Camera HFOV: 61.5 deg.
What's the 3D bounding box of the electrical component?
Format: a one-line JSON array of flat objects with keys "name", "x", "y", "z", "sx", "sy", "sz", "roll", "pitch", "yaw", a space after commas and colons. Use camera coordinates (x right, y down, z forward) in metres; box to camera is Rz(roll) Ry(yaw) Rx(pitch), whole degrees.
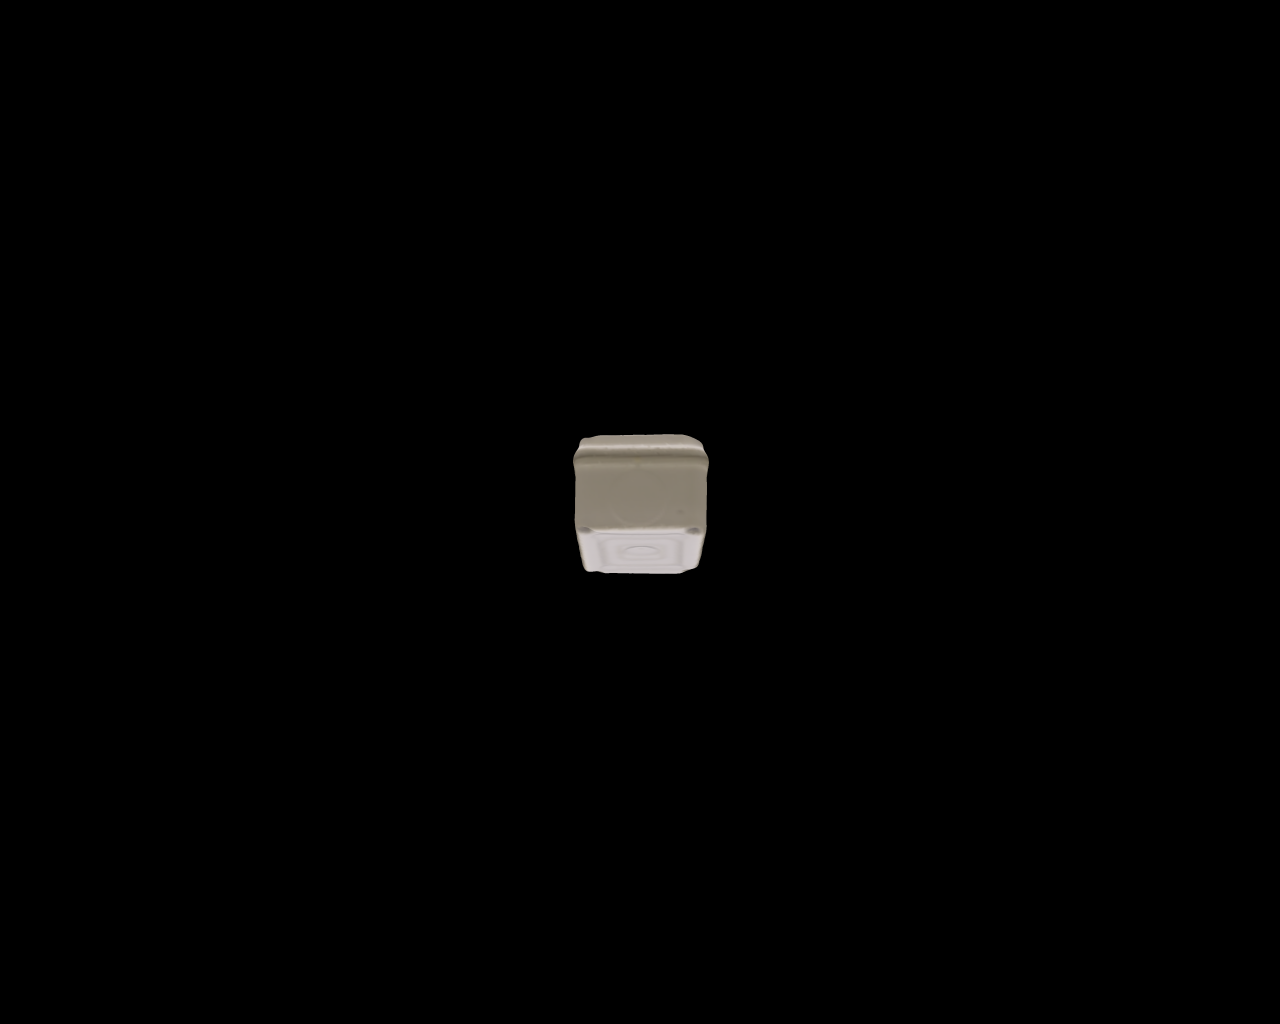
[{"name": "electrical component", "x": 0.001, "y": -0.003, "z": 0.650, "sx": 0.078, "sy": 0.057, "sz": 0.113, "roll": 0, "pitch": -17, "yaw": 0}]
